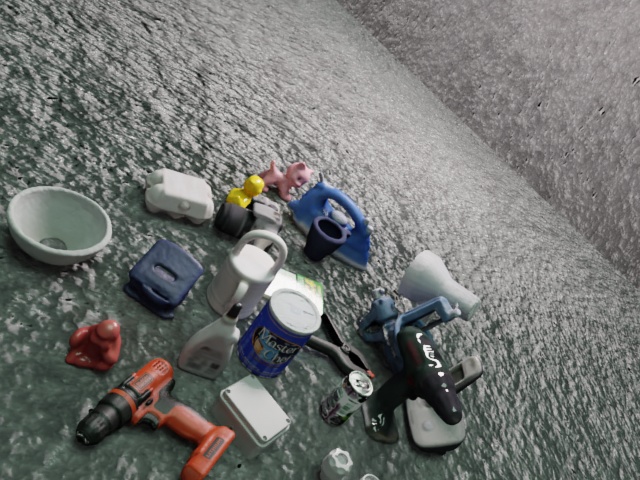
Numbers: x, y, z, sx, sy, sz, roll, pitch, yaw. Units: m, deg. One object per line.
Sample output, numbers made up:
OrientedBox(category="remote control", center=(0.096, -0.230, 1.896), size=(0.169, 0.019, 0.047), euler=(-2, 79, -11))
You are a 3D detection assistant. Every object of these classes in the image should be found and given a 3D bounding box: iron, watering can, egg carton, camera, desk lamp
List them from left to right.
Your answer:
OrientedBox(category="egg carton", center=(-0.303, -0.093, 1.237), size=(0.151, 0.069, 0.107), euler=(15, 38, -31))
OrientedBox(category="camera", center=(-0.159, -0.050, 1.289), size=(0.137, 0.100, 0.143), euler=(22, 35, -21))
OrientedBox(category="watering can", center=(-0.134, 0.050, 1.096), size=(0.101, 0.194, 0.172), euler=(16, 37, -29))
OrientedBox(category="iron", center=(0.052, -0.049, 1.451), size=(0.258, 0.141, 0.119), euler=(40, 32, 6))
OrientedBox(category="desk lamp", center=(0.250, 0.159, 1.302), size=(0.203, 0.213, 0.118), euler=(49, 34, 19))

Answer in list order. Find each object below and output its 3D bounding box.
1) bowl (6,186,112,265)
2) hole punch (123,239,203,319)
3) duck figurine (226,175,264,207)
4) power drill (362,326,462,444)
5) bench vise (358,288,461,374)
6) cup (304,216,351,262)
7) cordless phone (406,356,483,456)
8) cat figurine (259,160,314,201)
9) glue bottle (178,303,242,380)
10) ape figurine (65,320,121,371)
OrientedBox(category="bowl", center=(-0.452, -0.012, 0.986), size=(0.168, 0.074, 0.167), euler=(25, 34, -18))
OrientedBox(category="hole punch", center=(-0.279, 0.069, 1.031), size=(0.108, 0.091, 0.101), euler=(35, 32, -2))
OrientedBox(category="duck figurine", center=(-0.172, -0.115, 1.376), size=(0.077, 0.086, 0.105), euler=(41, 32, 8))
OrientedBox(category="power drill", center=(0.166, 0.285, 1.065), size=(0.076, 0.208, 0.229), euler=(20, 35, -24))
OrientedBox(category="bench vise", center=(0.184, 0.176, 1.212), size=(0.207, 0.219, 0.122), euler=(43, 33, 11))
OrientedBox(category="cup", center=(0.013, 0.005, 1.387), size=(0.118, 0.095, 0.091), euler=(3, 45, -42))
OrientedBox(category="cordless phone", center=(0.256, 0.322, 1.125), size=(0.094, 0.185, 0.147), euler=(22, 35, -21))
OrientedBox(category="cat figurine", center=(-0.083, -0.170, 1.501), size=(0.128, 0.117, 0.067), euler=(20, 35, -24))
OrientedBox(category="glue bottle", center=(-0.168, 0.161, 0.941), size=(0.078, 0.173, 0.037), euler=(25, 34, -17))
OrientedBox(category="ape figurine", center=(-0.333, 0.154, 0.869), size=(0.077, 0.092, 0.076), euler=(45, 33, 14))
